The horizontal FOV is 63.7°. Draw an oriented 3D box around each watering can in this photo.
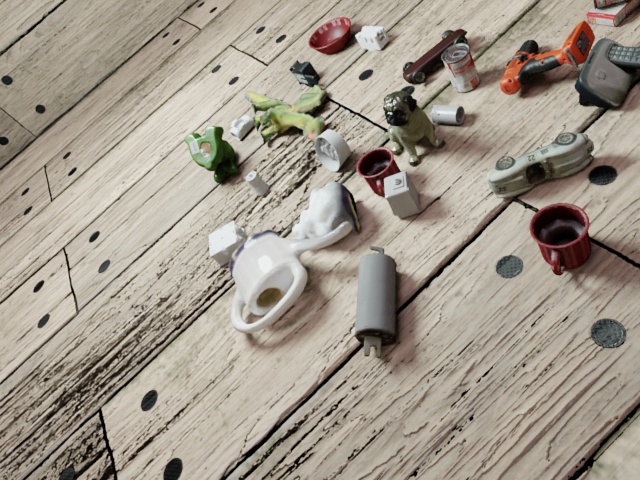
[{"bbox_3d":[-0.086,0.051,1.162,0.347,0.102,0.228,-47,41,4],"label":"watering can"}]

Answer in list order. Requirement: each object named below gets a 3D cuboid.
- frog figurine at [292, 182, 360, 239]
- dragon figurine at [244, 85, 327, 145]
[{"bbox_3d":[0.004,-0.060,1.199,0.159,0.121,0.140,-16,65,8],"label":"frog figurine"},{"bbox_3d":[-0.093,-0.414,1.605,0.243,0.119,0.419,-20,45,-5],"label":"dragon figurine"}]
